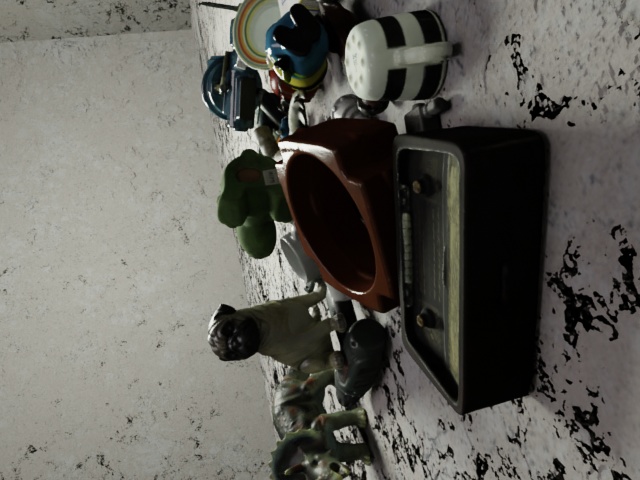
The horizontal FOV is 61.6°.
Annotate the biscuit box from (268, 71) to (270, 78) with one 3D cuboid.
[{"bbox_3d":[-0.063,-0.381,0.949,0.063,0.059,0.202,-117,21,-52],"label":"biscuit box"}]

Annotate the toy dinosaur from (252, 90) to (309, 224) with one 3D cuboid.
[{"bbox_3d":[-0.033,-0.112,0.918,0.470,0.105,0.199,80,165,-59],"label":"toy dinosaur"}]

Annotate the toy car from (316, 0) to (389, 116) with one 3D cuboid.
[{"bbox_3d":[0.041,-0.238,0.653,0.089,0.053,0.202,65,-175,-52],"label":"toy car"}]

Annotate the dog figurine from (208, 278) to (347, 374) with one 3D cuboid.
[{"bbox_3d":[-0.071,0.154,0.804,0.121,0.190,0.172,-128,32,-53],"label":"dog figurine"}]

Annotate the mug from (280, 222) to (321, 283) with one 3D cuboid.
[{"bbox_3d":[-0.002,-0.003,0.841,0.081,0.107,0.109,39,152,48],"label":"mug"}]

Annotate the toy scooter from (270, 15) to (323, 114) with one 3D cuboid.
[{"bbox_3d":[-0.039,-0.263,0.873,0.184,0.075,0.135,139,138,-68],"label":"toy scooter"}]

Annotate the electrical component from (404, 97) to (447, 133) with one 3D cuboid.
[{"bbox_3d":[0.106,-0.108,0.550,0.094,0.021,0.063,166,94,-77],"label":"electrical component"}]

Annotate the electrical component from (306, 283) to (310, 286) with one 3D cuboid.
[{"bbox_3d":[-0.002,0.070,1.043,0.075,0.048,0.119,129,131,-73],"label":"electrical component"}]

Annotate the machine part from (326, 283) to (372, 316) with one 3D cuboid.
[{"bbox_3d":[0.021,-0.002,0.765,0.243,0.079,0.079,66,168,-9],"label":"machine part"}]

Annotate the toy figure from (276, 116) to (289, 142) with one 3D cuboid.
[{"bbox_3d":[-0.056,-0.183,1.058,0.154,0.058,0.064,100,178,-61],"label":"toy figure"}]

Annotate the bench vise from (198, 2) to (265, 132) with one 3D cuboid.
[{"bbox_3d":[-0.168,-0.321,1.006,0.241,0.129,0.223,29,130,57],"label":"bench vise"}]

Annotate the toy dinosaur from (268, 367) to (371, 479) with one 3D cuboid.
[{"bbox_3d":[-0.026,0.331,1.023,0.405,0.192,0.131,-125,31,-57],"label":"toy dinosaur"}]

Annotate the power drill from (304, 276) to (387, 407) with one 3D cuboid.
[{"bbox_3d":[0.035,0.153,0.891,0.231,0.086,0.207,106,154,-57],"label":"power drill"}]

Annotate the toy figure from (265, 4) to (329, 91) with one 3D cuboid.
[{"bbox_3d":[-0.029,-0.242,0.702,0.089,0.082,0.180,63,178,-10],"label":"toy figure"}]

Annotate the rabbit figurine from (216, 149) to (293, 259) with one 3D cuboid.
[{"bbox_3d":[-0.114,-0.048,0.866,0.170,0.121,0.159,94,156,-46],"label":"rabbit figurine"}]

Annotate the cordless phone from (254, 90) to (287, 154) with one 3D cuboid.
[{"bbox_3d":[-0.114,-0.212,1.139,0.146,0.089,0.184,153,118,-75],"label":"cordless phone"}]

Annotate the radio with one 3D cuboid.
[{"bbox_3d":[0.121,0.017,0.468,0.131,0.073,0.229,-133,37,-65],"label":"radio"}]

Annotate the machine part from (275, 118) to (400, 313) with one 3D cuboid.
[{"bbox_3d":[0.042,-0.033,0.612,0.202,0.087,0.200,25,138,59],"label":"machine part"}]
